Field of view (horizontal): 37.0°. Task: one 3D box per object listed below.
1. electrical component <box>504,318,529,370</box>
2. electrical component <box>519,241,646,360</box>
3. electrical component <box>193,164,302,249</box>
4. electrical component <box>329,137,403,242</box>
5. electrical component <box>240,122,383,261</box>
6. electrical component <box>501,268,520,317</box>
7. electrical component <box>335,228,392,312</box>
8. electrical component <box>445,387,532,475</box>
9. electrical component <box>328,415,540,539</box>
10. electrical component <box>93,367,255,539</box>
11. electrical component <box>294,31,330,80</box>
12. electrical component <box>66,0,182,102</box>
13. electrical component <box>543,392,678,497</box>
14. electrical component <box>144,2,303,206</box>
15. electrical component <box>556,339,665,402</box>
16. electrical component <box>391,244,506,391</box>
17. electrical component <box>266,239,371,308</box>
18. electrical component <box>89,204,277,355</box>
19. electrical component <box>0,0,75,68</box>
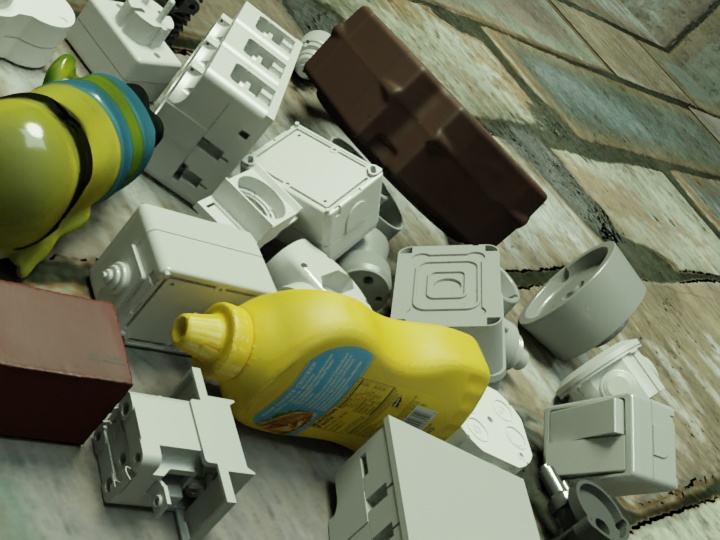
[{"bbox_3d":[0.108,0.059,0.841,0.062,0.048,0.048,32,28,-37],"label":"electrical component"},{"bbox_3d":[0.200,0.033,0.940,0.060,0.108,0.108,48,26,-5],"label":"electrical component"},{"bbox_3d":[-0.078,-0.028,0.688,0.042,0.063,0.081,44,26,4],"label":"electrical component"},{"bbox_3d":[-0.015,-0.053,0.840,0.099,0.064,0.099,47,18,-20],"label":"electrical component"},{"bbox_3d":[-0.040,-0.053,0.755,0.096,0.061,0.062,31,51,24],"label":"electrical component"},{"bbox_3d":[0.096,0.022,0.874,0.055,0.047,0.055,33,29,-21],"label":"electrical component"},{"bbox_3d":[0.000,0.000,0.777,0.045,0.045,0.055,32,29,-22],"label":"electrical component"},{"bbox_3d":[0.068,0.112,0.701,0.080,0.051,0.080,33,29,-20],"label":"electrical component"},{"bbox_3d":[0.048,0.180,0.563,0.105,0.060,0.186,29,30,-27],"label":"electrical component"},{"bbox_3d":[-0.093,0.089,0.524,0.064,0.042,0.081,17,36,-38],"label":"electrical component"},{"bbox_3d":[-0.044,-0.197,1.006,0.040,0.040,0.078,39,27,-10],"label":"electrical component"},{"bbox_3d":[-0.159,-0.170,0.769,0.065,0.076,0.047,52,28,16],"label":"electrical component"},{"bbox_3d":[0.173,0.129,0.782,0.061,0.096,0.061,22,63,-36],"label":"electrical component"},{"bbox_3d":[-0.100,-0.123,0.767,0.062,0.089,0.150,36,28,-15],"label":"electrical component"},{"bbox_3d":[0.206,0.096,0.885,0.051,0.080,0.080,57,29,14],"label":"electrical component"},{"bbox_3d":[0.063,0.034,0.766,0.078,0.057,0.113,-1,30,7],"label":"electrical component"},{"bbox_3d":[-0.036,0.025,0.692,0.077,0.043,0.079,49,27,11],"label":"electrical component"},{"bbox_3d":[-0.106,0.005,0.605,0.096,0.061,0.061,15,38,-43],"label":"electrical component"},{"bbox_3d":[-0.236,-0.175,0.673,0.138,0.073,0.052,-4,53,-56],"label":"electrical component"}]
